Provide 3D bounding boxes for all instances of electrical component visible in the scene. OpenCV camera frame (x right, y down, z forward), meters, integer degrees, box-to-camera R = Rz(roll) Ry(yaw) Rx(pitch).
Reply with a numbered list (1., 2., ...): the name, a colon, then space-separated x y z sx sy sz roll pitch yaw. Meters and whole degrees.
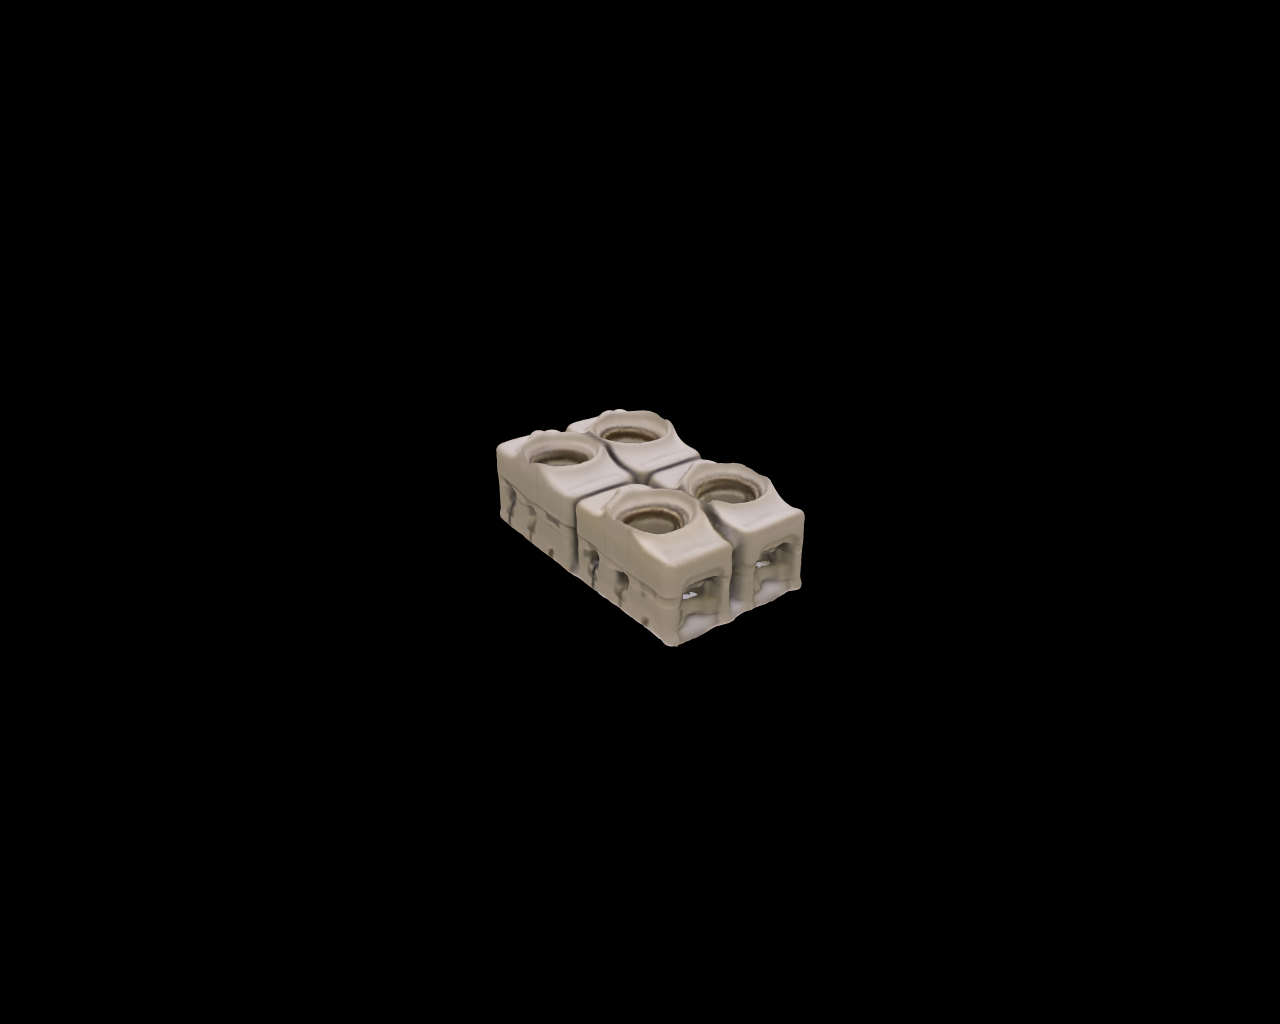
1. electrical component: 0.001 -0.003 0.650 0.105 0.060 0.186 -20 35 -31
